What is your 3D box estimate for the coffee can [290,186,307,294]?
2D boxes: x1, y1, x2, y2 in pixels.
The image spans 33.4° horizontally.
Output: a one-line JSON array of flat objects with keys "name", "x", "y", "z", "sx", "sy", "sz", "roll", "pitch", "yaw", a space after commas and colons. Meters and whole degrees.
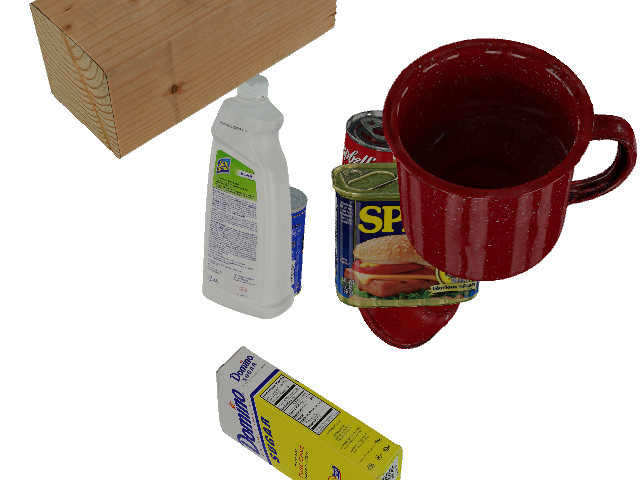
[{"name": "coffee can", "x": -0.074, "y": 0.002, "z": 1.515, "sx": 0.103, "sy": 0.140, "sz": 0.103, "roll": 3, "pitch": 24, "yaw": -2}]

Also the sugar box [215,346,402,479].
[{"name": "sugar box", "x": -0.013, "y": 0.174, "z": 0.935, "sx": 0.176, "sy": 0.093, "sz": 0.048, "roll": 26, "pitch": 50, "yaw": 24}]

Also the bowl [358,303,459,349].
[{"name": "bowl", "x": 0.111, "y": 0.039, "z": 1.187, "sx": 0.161, "sy": 0.162, "sz": 0.055, "roll": 0, "pitch": -6, "yaw": -42}]

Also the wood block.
[{"name": "wood block", "x": -0.092, "y": -0.163, "z": 0.777, "sx": 0.205, "sy": 0.090, "sz": 0.091, "roll": -36, "pitch": -27, "yaw": -24}]

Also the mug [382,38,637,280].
[{"name": "mug", "x": 0.090, "y": -0.035, "z": 0.505, "sx": 0.117, "sy": 0.093, "sz": 0.081, "roll": -7, "pitch": -34, "yaw": 2}]

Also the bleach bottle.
[{"name": "bleach bottle", "x": -0.071, "y": -0.048, "z": 1.122, "sx": 0.103, "sy": 0.251, "sz": 0.068, "roll": 17, "pitch": 28, "yaw": 23}]

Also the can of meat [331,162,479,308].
[{"name": "can of meat", "x": 0.058, "y": -0.004, "z": 0.712, "sx": 0.102, "sy": 0.084, "sz": 0.057, "roll": -1, "pitch": 24, "yaw": -2}]

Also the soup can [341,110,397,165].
[{"name": "soup can", "x": 0.051, "y": -0.054, "z": 0.935, "sx": 0.068, "sy": 0.102, "sz": 0.068, "roll": 4, "pitch": 35, "yaw": -3}]
